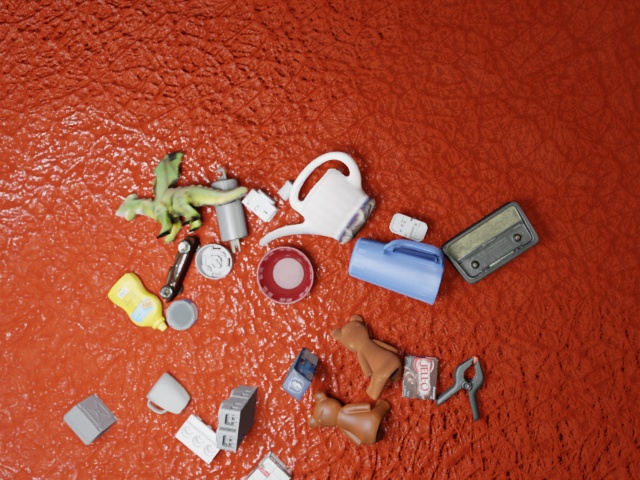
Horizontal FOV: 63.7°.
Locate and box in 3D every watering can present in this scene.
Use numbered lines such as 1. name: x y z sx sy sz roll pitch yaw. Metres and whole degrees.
1. watering can: 0.004 -0.071 1.409 0.225 0.104 0.345 38 99 6

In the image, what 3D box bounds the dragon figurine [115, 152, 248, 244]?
1. dragon figurine: -0.398 -0.137 1.440 0.408 0.121 0.246 -27 74 15
